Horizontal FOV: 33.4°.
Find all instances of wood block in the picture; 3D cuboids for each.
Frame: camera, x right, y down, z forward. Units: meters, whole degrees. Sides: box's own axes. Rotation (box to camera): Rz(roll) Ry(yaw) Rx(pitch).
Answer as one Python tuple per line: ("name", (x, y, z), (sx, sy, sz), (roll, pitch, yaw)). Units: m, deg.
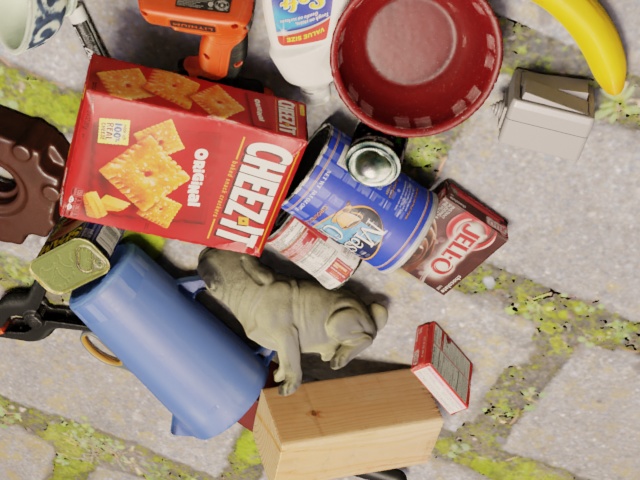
("wood block", (0.033, 0.227, 1.302), (0.205, 0.091, 0.090), (-5, 134, -19))

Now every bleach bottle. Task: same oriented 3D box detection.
("bleach bottle", (-0.005, -0.237, 0.998), (0.102, 0.068, 0.251), (3, 132, 11))

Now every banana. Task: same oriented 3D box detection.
("banana", (0.224, -0.209, 0.986), (0.197, 0.037, 0.070), (33, 146, -13))

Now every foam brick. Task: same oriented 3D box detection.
("foam brick", (-0.071, 0.202, 1.370), (0.051, 0.078, 0.053), (39, 127, -18))

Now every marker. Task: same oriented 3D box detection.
("marker", (-0.232, -0.191, 1.117), (0.020, 0.020, 0.121), (-7, 127, 19))

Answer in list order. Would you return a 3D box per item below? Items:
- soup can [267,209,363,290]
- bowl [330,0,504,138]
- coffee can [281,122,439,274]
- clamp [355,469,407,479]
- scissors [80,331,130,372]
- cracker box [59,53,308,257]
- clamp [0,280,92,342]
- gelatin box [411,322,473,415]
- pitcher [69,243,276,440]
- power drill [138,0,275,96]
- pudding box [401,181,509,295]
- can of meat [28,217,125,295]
("soup can", (-0.008, 0.001, 1.193), (0.102, 0.068, 0.069), (38, 127, -19))
("bowl", (0.088, -0.181, 1.009), (0.162, 0.055, 0.162), (-1, 116, -1))
("coffee can", (0.038, -0.043, 1.121), (0.140, 0.102, 0.103), (33, 129, -14))
("clamp", (-0.007, 0.307, 1.469), (0.210, 0.036, 0.165), (39, 126, -16))
("scissors", (-0.225, 0.169, 1.419), (0.201, 0.016, 0.096), (36, 128, -17))
("cracker box", (-0.137, -0.077, 1.051), (0.213, 0.072, 0.164), (12, 132, -14))
("clamp", (-0.352, 0.097, 1.374), (0.172, 0.039, 0.120), (-27, 115, 37))
("gelatin box", (0.146, 0.154, 1.280), (0.030, 0.073, 0.089), (-27, 119, 30))
("pitcher", (-0.177, 0.112, 1.299), (0.145, 0.149, 0.242), (-20, 120, 45))
("power drill", (-0.133, -0.179, 1.046), (0.184, 0.057, 0.188), (5, 151, -1))
("pudding box", (0.138, -0.001, 1.175), (0.090, 0.039, 0.114), (33, 130, -16))
("can of meat", (-0.280, 0.006, 1.250), (0.102, 0.084, 0.057), (-25, 120, 29))
